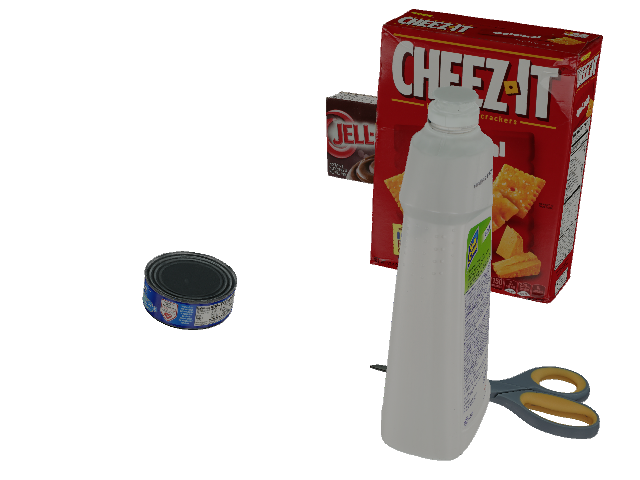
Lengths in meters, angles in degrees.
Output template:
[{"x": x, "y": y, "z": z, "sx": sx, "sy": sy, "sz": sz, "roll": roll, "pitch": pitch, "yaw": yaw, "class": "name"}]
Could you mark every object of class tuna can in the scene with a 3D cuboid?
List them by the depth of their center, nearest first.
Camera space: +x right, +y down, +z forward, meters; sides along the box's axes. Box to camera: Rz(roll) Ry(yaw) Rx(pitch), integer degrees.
[{"x": -0.122, "y": 0.046, "z": 0.994, "sx": 0.086, "sy": 0.034, "sz": 0.086, "roll": 8, "pitch": 30, "yaw": -5, "class": "tuna can"}]

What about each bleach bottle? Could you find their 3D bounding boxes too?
[{"x": 0.082, "y": 0.018, "z": 0.703, "sx": 0.068, "sy": 0.251, "sz": 0.102, "roll": 11, "pitch": 31, "yaw": 18, "class": "bleach bottle"}]

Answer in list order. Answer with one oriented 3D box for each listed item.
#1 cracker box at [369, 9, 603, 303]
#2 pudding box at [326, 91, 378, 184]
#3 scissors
[{"x": 0.129, "y": -0.068, "z": 0.873, "sx": 0.164, "sy": 0.214, "sz": 0.072, "roll": 14, "pitch": 28, "yaw": 24, "class": "cracker box"}, {"x": 0.061, "y": -0.109, "z": 1.153, "sx": 0.114, "sy": 0.090, "sz": 0.039, "roll": 11, "pitch": 27, "yaw": 29, "class": "pudding box"}, {"x": 0.154, "y": 0.124, "z": 0.955, "sx": 0.202, "sy": 0.016, "sz": 0.096, "roll": 19, "pitch": 31, "yaw": 20, "class": "scissors"}]
